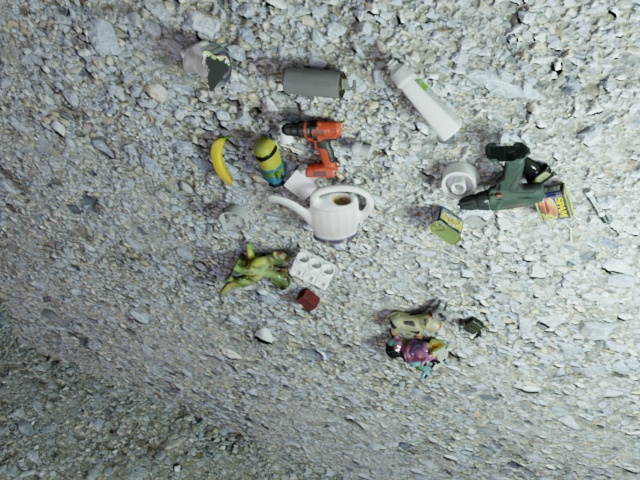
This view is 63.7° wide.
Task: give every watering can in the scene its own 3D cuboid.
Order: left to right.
[{"bbox_3d":[0.005,-0.086,1.699,0.348,0.219,0.106,-4,39,0],"label":"watering can"}]

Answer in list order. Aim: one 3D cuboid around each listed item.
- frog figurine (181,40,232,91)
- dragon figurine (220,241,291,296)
[{"bbox_3d":[-0.337,-0.524,1.531,0.124,0.134,0.161,-38,43,-15],"label":"frog figurine"},{"bbox_3d":[-0.239,0.149,2.055,0.242,0.125,0.401,25,-44,-9],"label":"dragon figurine"}]
